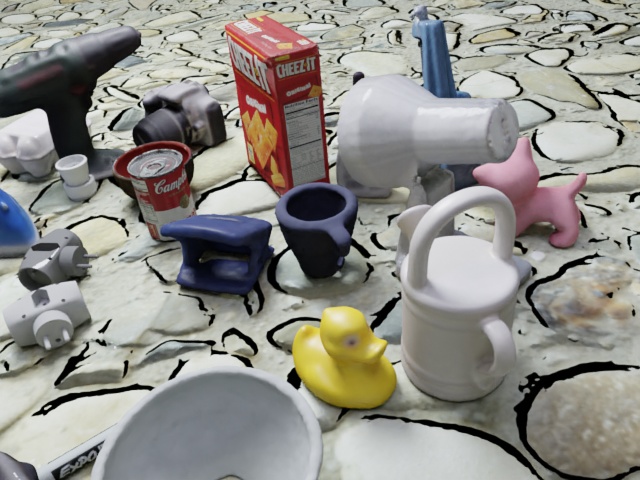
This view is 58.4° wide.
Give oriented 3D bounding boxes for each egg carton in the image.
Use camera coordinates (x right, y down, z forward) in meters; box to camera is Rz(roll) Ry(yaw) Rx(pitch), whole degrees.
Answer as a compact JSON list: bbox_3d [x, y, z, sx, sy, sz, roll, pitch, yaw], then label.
[{"bbox_3d":[-0.456,-0.166,0.948,0.107,0.069,0.150,9,39,19],"label":"egg carton"}]

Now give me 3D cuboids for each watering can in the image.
[{"bbox_3d":[0.115,0.036,0.498,0.101,0.194,0.172,-29,43,-27],"label":"watering can"}]

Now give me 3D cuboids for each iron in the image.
[{"bbox_3d":[-0.483,-0.070,0.765,0.257,0.142,0.119,15,42,26],"label":"iron"}]

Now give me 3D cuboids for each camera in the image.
[{"bbox_3d":[-0.248,-0.199,0.936,0.142,0.101,0.137,21,45,31],"label":"camera"}]

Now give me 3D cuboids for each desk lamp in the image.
[{"bbox_3d":[0.124,-0.060,0.607,0.202,0.214,0.118,26,48,36],"label":"desk lamp"}]

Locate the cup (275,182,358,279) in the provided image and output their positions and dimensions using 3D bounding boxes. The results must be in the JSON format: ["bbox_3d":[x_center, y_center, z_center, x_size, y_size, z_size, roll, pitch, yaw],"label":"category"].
[{"bbox_3d":[0.006,0.002,0.640,0.092,0.095,0.117,-20,39,-18],"label":"cup"}]

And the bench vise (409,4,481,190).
[{"bbox_3d":[0.169,-0.189,0.765,0.122,0.220,0.206,-28,42,-26],"label":"bench vise"}]

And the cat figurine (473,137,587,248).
[{"bbox_3d":[0.245,-0.061,0.671,0.127,0.118,0.067,8,39,18],"label":"cat figurine"}]

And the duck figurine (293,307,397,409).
[{"bbox_3d":[0.020,0.096,0.521,0.104,0.086,0.078,20,44,30],"label":"duck figurine"}]

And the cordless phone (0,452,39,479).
[{"bbox_3d":[-0.218,0.180,0.361,0.147,0.185,0.094,23,46,33],"label":"cordless phone"}]

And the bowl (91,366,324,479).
[{"bbox_3d":[-0.078,0.181,0.432,0.167,0.075,0.167,-4,37,3],"label":"bowl"}]

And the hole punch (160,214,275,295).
[{"bbox_3d":[-0.117,-0.002,0.665,0.108,0.091,0.101,6,39,16],"label":"hole punch"}]

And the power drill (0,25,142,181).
[{"bbox_3d":[-0.358,-0.197,0.859,0.230,0.209,0.075,-19,39,-17],"label":"power drill"}]

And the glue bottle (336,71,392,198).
[{"bbox_3d":[0.056,-0.136,0.750,0.078,0.173,0.037,3,38,13],"label":"glue bottle"}]
